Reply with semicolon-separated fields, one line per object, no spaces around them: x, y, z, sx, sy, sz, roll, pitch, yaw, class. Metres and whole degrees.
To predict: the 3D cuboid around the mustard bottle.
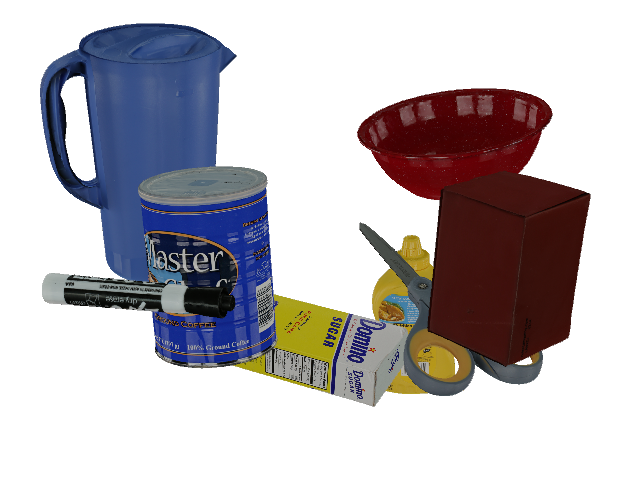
0.109;0.085;1.255;0.096;0.192;0.058;-1;23;6;mustard bottle

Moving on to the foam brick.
0.089;0.012;0.514;0.052;0.078;0.051;-16;29;-40;foam brick

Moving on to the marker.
-0.109;0.033;0.640;0.121;0.020;0.020;4;1;16;marker

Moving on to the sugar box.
-0.011;0.100;1.037;0.176;0.048;0.093;10;27;21;sugar box

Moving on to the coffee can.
-0.090;0.019;0.866;0.103;0.140;0.103;-3;17;1;coffee can

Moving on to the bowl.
0.115;-0.077;0.897;0.162;0.055;0.162;-9;25;4;bowl

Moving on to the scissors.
0.061;0.046;0.729;0.096;0.016;0.202;-24;40;-32;scissors

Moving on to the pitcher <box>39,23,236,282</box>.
-0.172;-0.082;1.045;0.149;0.243;0.144;11;27;16;pitcher
